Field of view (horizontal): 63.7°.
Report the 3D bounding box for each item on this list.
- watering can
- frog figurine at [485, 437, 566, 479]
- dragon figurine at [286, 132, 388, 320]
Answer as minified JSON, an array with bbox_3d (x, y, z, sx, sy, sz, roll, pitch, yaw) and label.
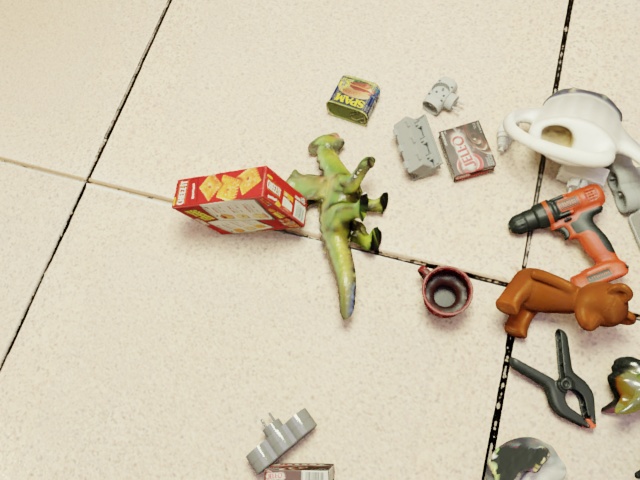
[{"bbox_3d":[0.533,-0.195,0.987,0.349,0.101,0.229,22,44,20],"label":"watering can"},{"bbox_3d":[0.360,0.417,0.859,0.139,0.122,0.158,-46,107,-16],"label":"frog figurine"},{"bbox_3d":[0.003,-0.054,1.082,0.243,0.120,0.416,5,69,28],"label":"dragon figurine"}]
